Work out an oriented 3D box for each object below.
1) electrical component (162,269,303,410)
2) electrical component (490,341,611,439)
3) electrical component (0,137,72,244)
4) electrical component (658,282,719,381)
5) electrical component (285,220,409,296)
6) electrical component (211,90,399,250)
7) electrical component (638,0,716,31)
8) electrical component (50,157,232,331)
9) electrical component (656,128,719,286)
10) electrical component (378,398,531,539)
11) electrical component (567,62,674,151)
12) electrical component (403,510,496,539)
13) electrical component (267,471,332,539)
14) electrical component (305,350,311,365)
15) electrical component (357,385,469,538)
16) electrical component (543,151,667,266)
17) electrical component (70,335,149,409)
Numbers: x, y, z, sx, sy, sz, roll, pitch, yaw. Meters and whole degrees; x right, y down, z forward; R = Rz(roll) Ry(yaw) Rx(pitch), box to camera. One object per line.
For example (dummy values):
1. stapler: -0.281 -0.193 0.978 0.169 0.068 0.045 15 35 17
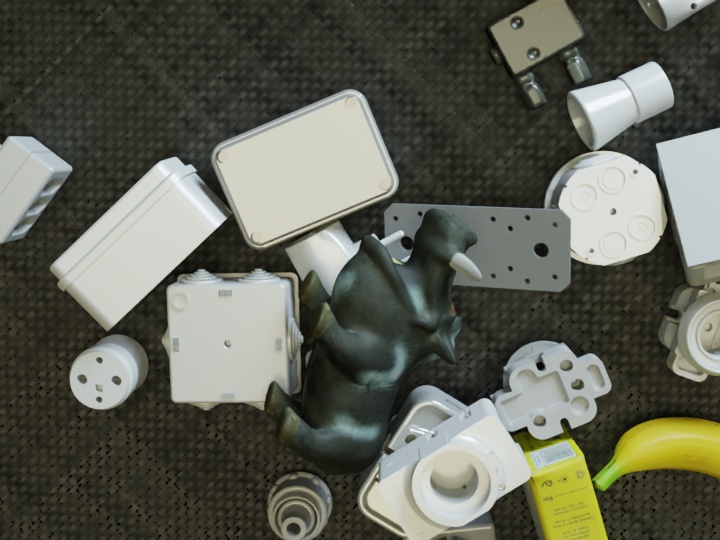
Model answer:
1. electrical component: -0.089 0.048 0.759 0.100 0.048 0.099 -1 97 5
2. electrical component: 0.131 0.081 0.756 0.078 0.057 0.058 -23 95 4
3. electrical component: -0.256 -0.068 0.753 0.077 0.047 0.065 37 96 -3
4. electrical component: 0.246 0.041 0.748 0.058 0.057 0.078 20 97 -1
5. electrical component: 0.000 0.000 0.754 0.079 0.043 0.077 -27 97 8
6. electrical component: -0.037 -0.069 0.743 0.113 0.057 0.078 -22 96 4
7. electrical component: 0.219 -0.216 0.726 0.077 0.043 0.079 -33 95 5
8. electrical component: -0.150 -0.020 0.741 0.113 0.078 0.057 -43 97 6
9. electrical component: 0.283 -0.052 0.715 0.150 0.062 0.089 -13 72 13
10. electrical component: 0.061 0.132 0.703 0.089 0.055 0.050 -32 95 5
11. electrical component: 0.181 -0.115 0.741 0.065 0.044 0.044 -25 95 -1
12. electrical component: 0.065 0.206 0.762 0.066 0.076 0.047 -7 96 2
13. electrical component: -0.045 0.174 0.768 0.048 0.062 0.048 0 97 1
14. electrical component: -0.017 0.084 0.772 0.035 0.035 0.061 -13 106 3
15. electrical component: 0.041 0.133 0.763 0.054 0.059 0.095 31 96 -2
16. electrical component: 0.170 -0.042 0.744 0.080 0.051 0.080 0 97 1
17. electrical component: -0.178 0.072 0.764 0.045 0.055 0.045 0 97 1
